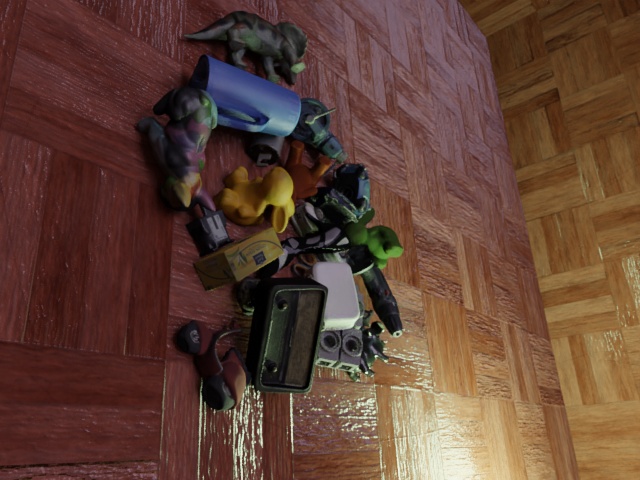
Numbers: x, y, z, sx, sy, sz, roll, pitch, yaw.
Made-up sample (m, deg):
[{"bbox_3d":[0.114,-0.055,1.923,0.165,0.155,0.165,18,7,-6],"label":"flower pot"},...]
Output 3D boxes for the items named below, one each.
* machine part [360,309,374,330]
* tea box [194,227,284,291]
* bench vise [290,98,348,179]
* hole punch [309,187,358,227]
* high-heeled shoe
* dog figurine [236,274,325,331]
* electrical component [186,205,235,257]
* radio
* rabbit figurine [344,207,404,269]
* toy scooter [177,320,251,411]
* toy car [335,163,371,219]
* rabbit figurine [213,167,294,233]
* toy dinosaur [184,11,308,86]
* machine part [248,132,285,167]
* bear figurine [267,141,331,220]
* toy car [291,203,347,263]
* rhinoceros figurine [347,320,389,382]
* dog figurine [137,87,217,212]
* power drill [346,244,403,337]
[{"bbox_3d":[0.079,0.223,1.389,0.139,0.084,0.039,-53,150,-40],"label":"machine part"},{"bbox_3d":[-0.166,0.038,1.124,0.169,0.098,0.068,-31,99,-56],"label":"tea box"},{"bbox_3d":[-0.010,-0.289,1.432,0.223,0.129,0.240,58,3,-4],"label":"bench vise"},{"bbox_3d":[0.026,-0.091,1.433,0.142,0.116,0.092,39,38,-37],"label":"hole punch"},{"bbox_3d":[-0.030,0.041,1.268,0.145,0.086,0.249,43,59,-8],"label":"high-heeled shoe"},{"bbox_3d":[-0.096,0.161,1.184,0.190,0.121,0.172,-3,99,-25],"label":"dog figurine"},{"bbox_3d":[-0.234,-0.034,1.109,0.075,0.048,0.119,-37,103,-54],"label":"electrical component"},{"bbox_3d":[-0.072,0.191,1.092,0.131,0.073,0.229,7,95,-27],"label":"radio"},{"bbox_3d":[0.139,-0.016,1.544,0.170,0.121,0.159,17,56,-31],"label":"rabbit figurine"},{"bbox_3d":[-0.185,0.224,1.031,0.135,0.075,0.183,-29,93,-54],"label":"toy scooter"},{"bbox_3d":[0.096,-0.134,1.530,0.103,0.109,0.161,13,81,-63],"label":"toy car"},{"bbox_3d":[-0.125,-0.091,1.177,0.162,0.173,0.122,51,35,-18],"label":"rabbit figurine"},{"bbox_3d":[-0.170,-0.515,1.378,0.404,0.131,0.192,14,51,-45],"label":"toy dinosaur"},{"bbox_3d":[-0.124,-0.271,1.346,0.079,0.079,0.243,40,46,-35],"label":"machine part"},{"bbox_3d":[-0.072,-0.143,1.317,0.120,0.131,0.196,32,33,8],"label":"bear figurine"},{"bbox_3d":[-0.003,-0.004,1.380,0.201,0.073,0.056,59,34,-15],"label":"toy car"},{"bbox_3d":[0.121,0.286,1.414,0.112,0.073,0.190,54,39,-3],"label":"rhinoceros figurine"},{"bbox_3d":[-0.254,-0.162,1.044,0.108,0.191,0.219,7,53,-58],"label":"dog figurine"},{"bbox_3d":[0.148,0.123,1.436,0.207,0.086,0.232,50,14,-34],"label":"power drill"}]
